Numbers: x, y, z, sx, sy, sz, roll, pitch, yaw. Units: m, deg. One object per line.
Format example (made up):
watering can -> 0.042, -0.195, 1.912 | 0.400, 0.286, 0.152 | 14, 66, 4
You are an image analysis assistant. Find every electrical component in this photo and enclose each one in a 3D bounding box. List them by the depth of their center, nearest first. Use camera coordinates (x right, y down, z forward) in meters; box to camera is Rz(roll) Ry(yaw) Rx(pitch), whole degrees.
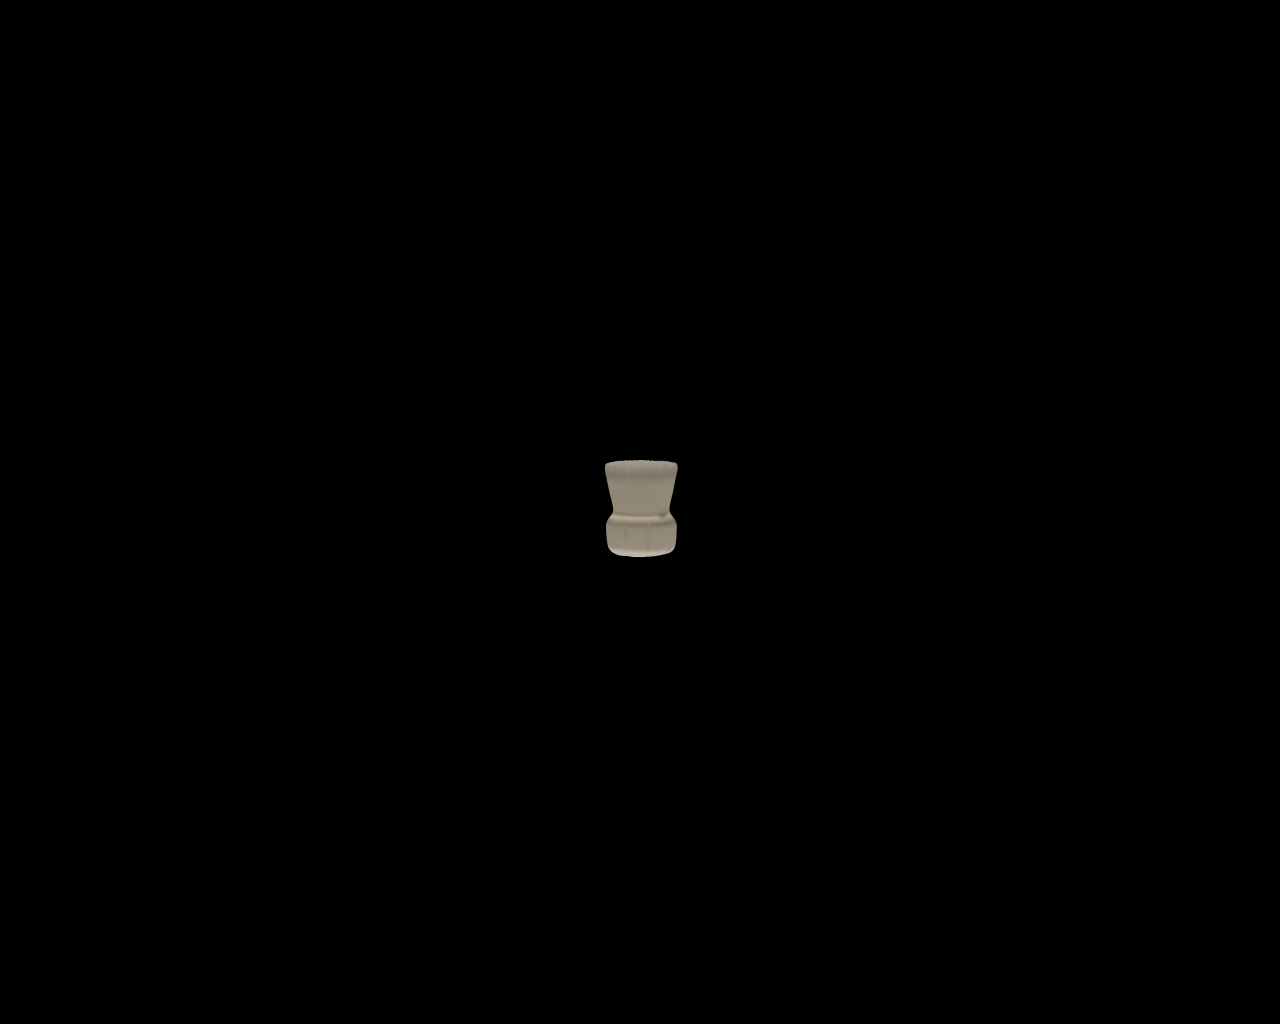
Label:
electrical component -> 0.001, -0.003, 0.650 | 0.045, 0.055, 0.045 | 0, 7, 0
